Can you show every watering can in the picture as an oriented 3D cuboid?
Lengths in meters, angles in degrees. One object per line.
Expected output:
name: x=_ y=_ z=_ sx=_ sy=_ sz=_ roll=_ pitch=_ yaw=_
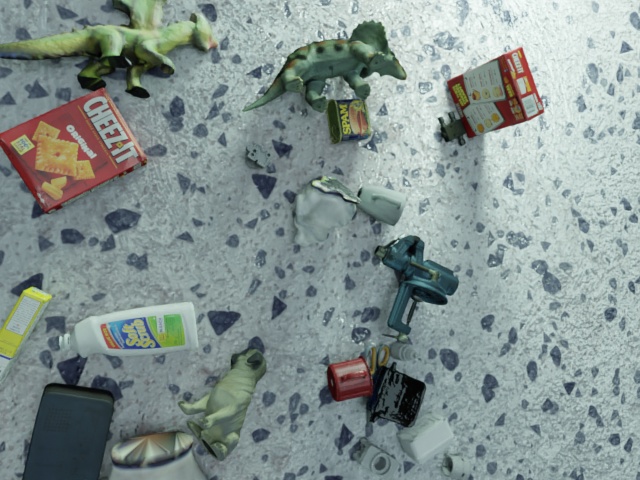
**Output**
watering can: x=-0.287 y=0.487 z=1.015 sx=0.348 sy=0.104 sz=0.224 roll=0 pitch=92 yaw=-35

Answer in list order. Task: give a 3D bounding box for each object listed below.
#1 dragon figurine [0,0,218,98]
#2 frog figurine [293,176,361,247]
dragon figurine: x=-0.408 y=-0.427 z=1.034 sx=0.410 sy=0.120 sz=0.247 roll=7 pitch=69 yaw=-22
frog figurine: x=0.004 y=-0.059 z=1.166 sx=0.137 sy=0.125 sz=0.156 roll=13 pitch=120 yaw=-28
